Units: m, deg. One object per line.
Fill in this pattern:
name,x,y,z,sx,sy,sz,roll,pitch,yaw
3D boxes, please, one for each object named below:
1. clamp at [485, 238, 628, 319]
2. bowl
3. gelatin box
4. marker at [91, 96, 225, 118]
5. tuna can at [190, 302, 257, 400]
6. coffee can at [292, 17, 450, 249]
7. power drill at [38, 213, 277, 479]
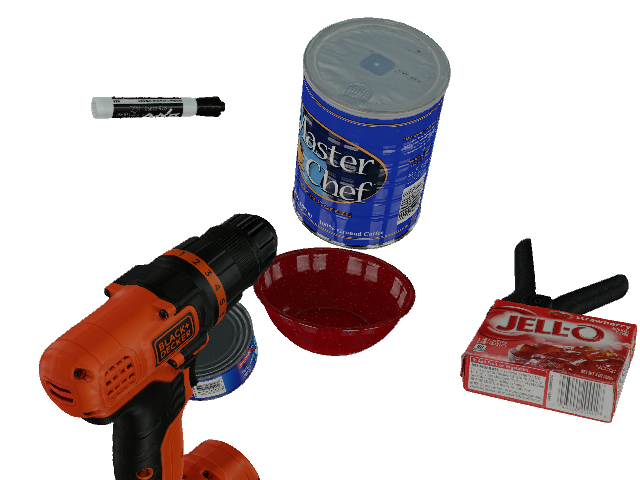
clamp,0.207,0.063,1.048,0.171,0.039,0.120,-36,44,-29
bowl,0.012,0.068,1.068,0.162,0.055,0.162,4,28,-2
gelatin box,0.136,0.068,0.633,0.089,0.030,0.073,11,27,22
marker,-0.143,-0.119,0.955,0.120,0.020,0.020,-4,2,-25
tuna can,-0.094,0.085,0.856,0.086,0.086,0.034,0,-42,9
coffee can,0.034,-0.077,0.788,0.102,0.103,0.140,0,-41,-6
power drill,-0.082,0.093,0.652,0.057,0.188,0.184,16,37,32
